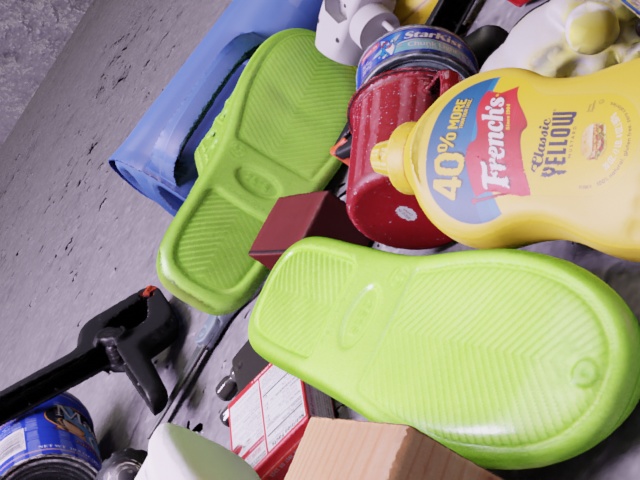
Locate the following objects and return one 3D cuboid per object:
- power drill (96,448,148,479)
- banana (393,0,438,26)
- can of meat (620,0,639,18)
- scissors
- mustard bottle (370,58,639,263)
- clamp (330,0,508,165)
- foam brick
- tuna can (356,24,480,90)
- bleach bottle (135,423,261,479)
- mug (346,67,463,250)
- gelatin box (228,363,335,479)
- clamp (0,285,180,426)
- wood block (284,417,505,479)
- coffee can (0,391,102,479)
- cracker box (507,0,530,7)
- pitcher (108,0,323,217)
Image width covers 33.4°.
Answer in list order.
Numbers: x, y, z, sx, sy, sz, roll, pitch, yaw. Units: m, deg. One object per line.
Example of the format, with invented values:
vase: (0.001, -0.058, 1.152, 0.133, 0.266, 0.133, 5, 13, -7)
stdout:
power drill: (-0.138, 0.225, 0.667, 0.184, 0.057, 0.187, 93, -160, -69)
banana: (0.088, -0.196, 0.873, 0.198, 0.037, 0.069, -40, 10, 31)
can of meat: (0.188, -0.116, 0.500, 0.057, 0.102, 0.084, -53, 22, 10)
scissors: (-0.095, 0.069, 0.907, 0.202, 0.016, 0.096, -54, 22, 5)
mustard bottle: (0.104, -0.042, 0.547, 0.192, 0.058, 0.096, 4, 79, 43)
clamp: (0.074, -0.115, 0.793, 0.172, 0.039, 0.120, -53, 18, 16)
foam brick: (-0.005, 0.001, 0.778, 0.078, 0.053, 0.051, -3, 57, 60)
tuna can: (0.067, -0.102, 0.729, 0.086, 0.086, 0.033, -40, 30, 33)
bleach bottle: (-0.114, 0.226, 0.553, 0.251, 0.068, 0.103, -58, 23, 1)
mug: (0.063, -0.054, 0.664, 0.117, 0.093, 0.081, 118, 164, -51)
gelatin box: (-0.025, 0.118, 0.697, 0.073, 0.030, 0.089, -47, 25, 18)
clamp: (-0.171, 0.098, 0.931, 0.165, 0.036, 0.209, -3, 24, 23)
wood block: (0.009, 0.191, 0.467, 0.091, 0.090, 0.206, -11, 50, 59)
coffee can: (-0.236, 0.197, 0.905, 0.103, 0.102, 0.140, -55, 24, 3)
cracker box: (0.182, -0.254, 0.670, 0.164, 0.072, 0.214, -61, 12, -9)
pitcher: (-0.077, -0.131, 0.982, 0.149, 0.144, 0.242, 18, 73, 53)
